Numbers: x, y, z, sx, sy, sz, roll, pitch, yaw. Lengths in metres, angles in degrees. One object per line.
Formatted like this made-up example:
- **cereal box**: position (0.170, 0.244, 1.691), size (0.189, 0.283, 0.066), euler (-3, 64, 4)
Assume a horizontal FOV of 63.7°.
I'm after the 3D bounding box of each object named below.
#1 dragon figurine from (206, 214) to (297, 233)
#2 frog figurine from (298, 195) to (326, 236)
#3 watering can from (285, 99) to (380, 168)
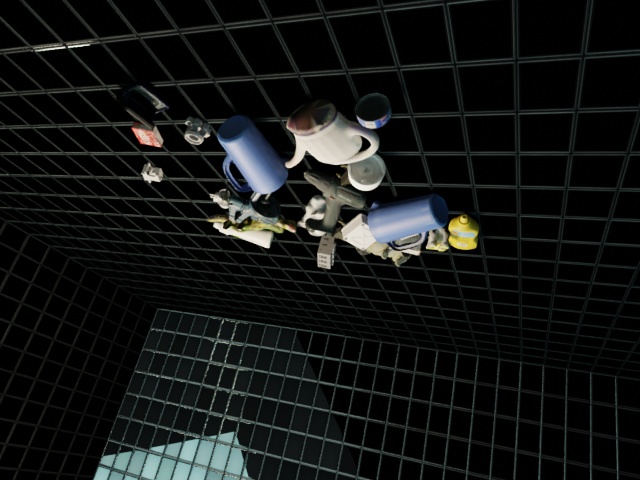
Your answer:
- **dragon figurine**: position (-0.249, -0.060, 2.050), size (0.410, 0.123, 0.240), euler (2, 164, 45)
- **frog figurine**: position (0.005, -0.091, 1.803), size (0.138, 0.124, 0.156), euler (-11, 159, -29)
- **watering can**: position (-0.010, -0.272, 1.406), size (0.346, 0.106, 0.221), euler (-4, 149, 36)
